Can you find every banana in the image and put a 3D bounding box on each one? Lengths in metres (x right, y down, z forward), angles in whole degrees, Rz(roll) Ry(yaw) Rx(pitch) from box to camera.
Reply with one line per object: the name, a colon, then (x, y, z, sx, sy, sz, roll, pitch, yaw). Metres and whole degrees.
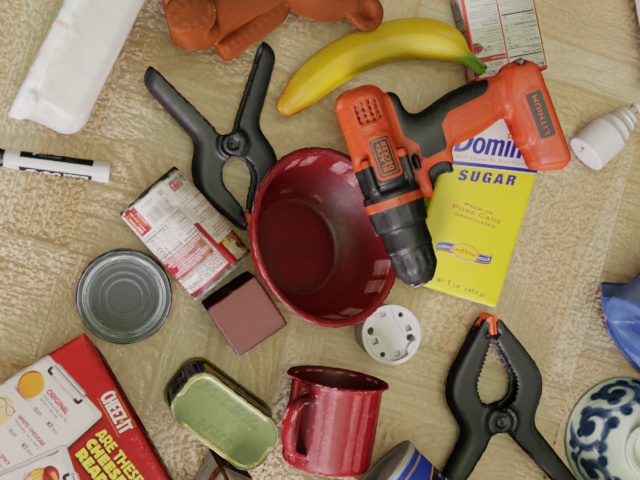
banana: (0.051, -0.166, 0.981, 0.197, 0.037, 0.069, -14, 60, -4)

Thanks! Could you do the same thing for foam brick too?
foam brick: (-0.069, 0.065, 0.952, 0.053, 0.078, 0.051, -34, 97, -8)

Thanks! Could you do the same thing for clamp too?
clamp: (-0.093, -0.090, 0.965, 0.120, 0.039, 0.171, -6, 92, -9)
clamp: (0.159, 0.176, 1.013, 0.164, 0.036, 0.210, -13, 97, -10)

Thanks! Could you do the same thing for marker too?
marker: (-0.248, -0.068, 0.949, 0.121, 0.020, 0.020, 8, 89, -10)

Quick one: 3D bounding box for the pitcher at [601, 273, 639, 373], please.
pitcher: (0.402, 0.042, 1.004, 0.242, 0.145, 0.149, -38, 100, -10)

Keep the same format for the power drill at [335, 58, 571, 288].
power drill: (0.123, -0.069, 0.949, 0.187, 0.057, 0.184, -20, 93, -10)

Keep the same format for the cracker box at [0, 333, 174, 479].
cracker box: (-0.246, 0.207, 0.900, 0.213, 0.072, 0.164, -31, 68, -8)

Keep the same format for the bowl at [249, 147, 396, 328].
bowl: (-0.006, 0.001, 0.955, 0.161, 0.055, 0.162, 9, 74, -34)

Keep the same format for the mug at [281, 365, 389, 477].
mug: (0.004, 0.163, 0.952, 0.093, 0.117, 0.081, 11, 95, 32)

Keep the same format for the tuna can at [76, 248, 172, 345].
tuna can: (-0.175, 0.050, 0.956, 0.086, 0.034, 0.086, 0, 91, -10)

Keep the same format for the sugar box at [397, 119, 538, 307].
sugar box: (0.144, -0.034, 1.003, 0.093, 0.048, 0.176, 17, 89, -9)

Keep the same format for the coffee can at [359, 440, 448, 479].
coffee can: (0.094, 0.263, 0.946, 0.140, 0.103, 0.103, 44, 84, 1)

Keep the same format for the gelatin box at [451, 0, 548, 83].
gelatin box: (0.170, -0.196, 1.014, 0.073, 0.030, 0.089, -12, 93, -11)

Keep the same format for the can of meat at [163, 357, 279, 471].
can of meat: (-0.087, 0.154, 0.947, 0.102, 0.084, 0.057, 38, 85, -9)

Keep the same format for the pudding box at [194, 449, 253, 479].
pudding box: (-0.095, 0.240, 0.932, 0.039, 0.113, 0.090, 28, 87, -12)

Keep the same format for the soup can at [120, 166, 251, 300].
soup can: (-0.120, -0.006, 0.947, 0.068, 0.068, 0.102, -42, 97, -7)

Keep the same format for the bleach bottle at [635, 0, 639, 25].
bleach bottle: (0.337, -0.281, 1.026, 0.102, 0.068, 0.251, -15, 91, -10)
